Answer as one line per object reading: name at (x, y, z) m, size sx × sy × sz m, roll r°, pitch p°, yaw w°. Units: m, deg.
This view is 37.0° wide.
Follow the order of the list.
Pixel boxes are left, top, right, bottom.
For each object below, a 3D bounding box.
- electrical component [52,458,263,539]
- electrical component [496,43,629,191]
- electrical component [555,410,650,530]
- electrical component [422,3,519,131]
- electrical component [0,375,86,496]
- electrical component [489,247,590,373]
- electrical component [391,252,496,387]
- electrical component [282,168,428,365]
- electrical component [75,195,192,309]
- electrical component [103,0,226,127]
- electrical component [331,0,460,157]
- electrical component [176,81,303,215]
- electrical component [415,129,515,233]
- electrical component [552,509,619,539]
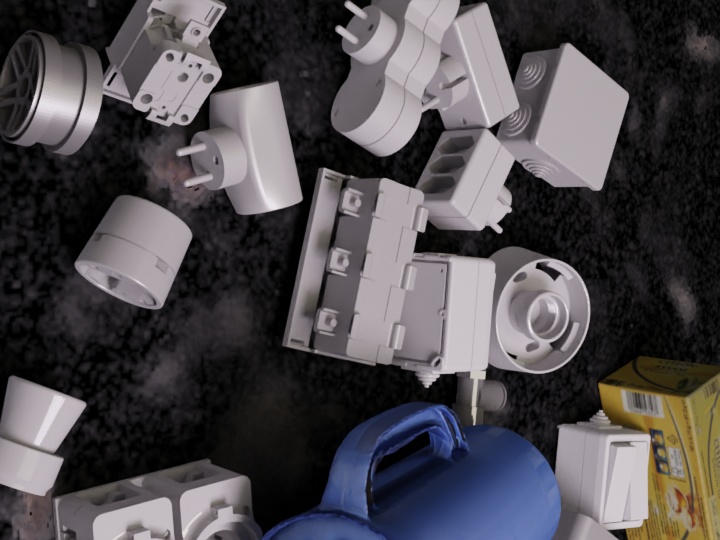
electrical component at (-0.115, 0.221, 0.647) m, size 0.105 × 0.060 × 0.186 m, roll -8°, pitch 98°, yaw -39°
electrical component at (0.161, -0.120, 0.861) m, size 0.100 × 0.048 × 0.099 m, roll 28°, pitch 76°, yaw -37°
electrical component at (0.207, 0.168, 0.909) m, size 0.062 × 0.061 × 0.096 m, roll 7°, pitch 89°, yaw -39°
electrical component at (0.065, -0.140, 0.782) m, size 0.076 × 0.047 × 0.083 m, roll -35°, pitch 114°, yaw -33°
electrical component at (-0.183, 0.091, 0.594) m, size 0.045 × 0.045 × 0.055 m, roll 29°, pitch 75°, yaw -37°
electrical component at (0.131, 0.033, 0.851) m, size 0.099 × 0.064 × 0.099 m, roll -3°, pitch 98°, yaw -27°
electrical component at (0.057, 0.036, 0.775) m, size 0.061 × 0.062 × 0.096 m, roll 4°, pitch 90°, yaw -47°
electrical component at (0.000, 0.000, 0.727) m, size 0.079 × 0.063 × 0.121 m, roll 16°, pitch 83°, yaw -39°
electrical component at (-0.130, -0.011, 0.626) m, size 0.055 × 0.055 × 0.047 m, roll 39°, pitch 65°, yaw -34°
electrical component at (-0.112, -0.121, 0.618) m, size 0.042 × 0.063 × 0.081 m, roll 16°, pitch 125°, yaw -38°
electrical component at (0.013, -0.155, 0.734) m, size 0.074 × 0.052 × 0.138 m, roll 28°, pitch 75°, yaw -37°
electrical component at (-0.079, -0.072, 0.669) m, size 0.079 × 0.044 × 0.077 m, roll -21°, pitch 106°, yaw -37°
electrical component at (0.088, -0.057, 0.806) m, size 0.077 × 0.047 × 0.065 m, roll 39°, pitch 69°, yaw -35°
electrical component at (0.174, 0.241, 0.876) m, size 0.113 × 0.078 × 0.057 m, roll 40°, pitch 65°, yaw -34°
